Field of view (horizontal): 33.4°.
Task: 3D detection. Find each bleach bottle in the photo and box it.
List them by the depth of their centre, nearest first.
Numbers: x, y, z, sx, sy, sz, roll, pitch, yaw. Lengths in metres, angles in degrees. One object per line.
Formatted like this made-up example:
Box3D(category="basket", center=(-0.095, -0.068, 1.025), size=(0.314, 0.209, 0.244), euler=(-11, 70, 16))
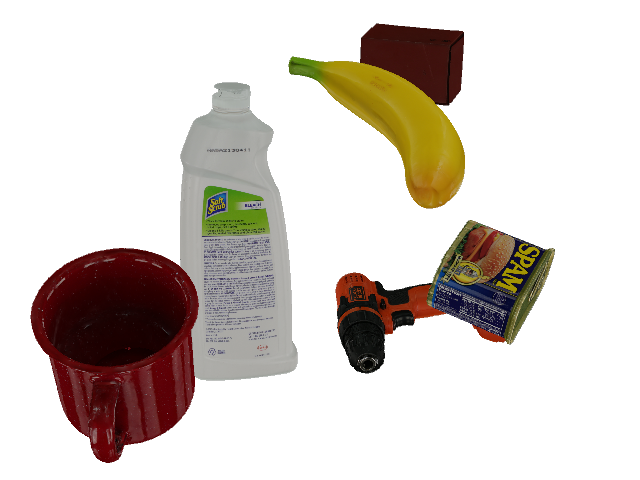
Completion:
Box3D(category="bleach bottle", center=(-0.068, -0.008, 0.904), size=(0.102, 0.251, 0.068), euler=(-4, 21, -16))

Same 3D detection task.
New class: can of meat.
Box3D(category="can of meat", center=(0.155, 0.035, 0.973), size=(0.084, 0.057, 0.102), euler=(23, 45, 18))

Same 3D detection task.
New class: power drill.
Box3D(category="power drill", center=(0.112, 0.086, 1.208), size=(0.187, 0.057, 0.184), euler=(-3, 27, -2))

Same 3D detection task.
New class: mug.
Box3D(category="mug", center=(-0.116, 0.074, 0.616), size=(0.093, 0.117, 0.081), euler=(0, -45, -2))

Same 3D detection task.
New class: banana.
Box3D(category="banana", center=(0.047, -0.070, 0.666), size=(0.069, 0.037, 0.198), euler=(-13, 33, -21))

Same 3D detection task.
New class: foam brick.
Box3D(category="foam brick", center=(0.076, -0.147, 0.888), size=(0.078, 0.051, 0.053), euler=(9, 26, 17))
